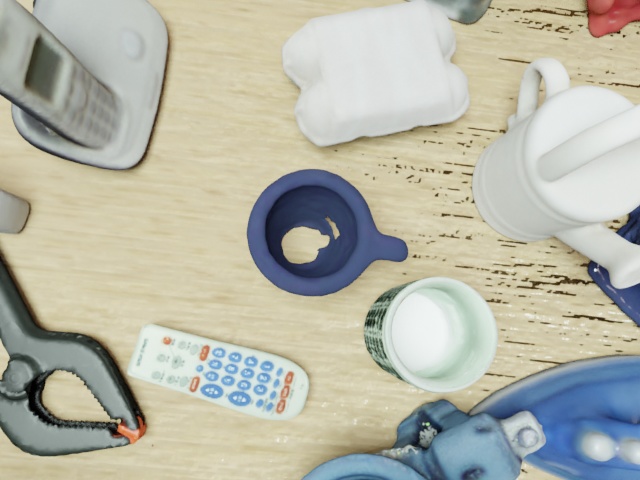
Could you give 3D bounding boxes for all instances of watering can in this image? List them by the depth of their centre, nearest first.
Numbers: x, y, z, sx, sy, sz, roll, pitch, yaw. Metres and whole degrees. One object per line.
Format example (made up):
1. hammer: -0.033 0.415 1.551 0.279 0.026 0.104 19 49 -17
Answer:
1. watering can: 0.197 -0.054 0.421 0.101 0.194 0.173 -40 88 -9

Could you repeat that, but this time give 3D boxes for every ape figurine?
1. ape figurine: 0.285 -0.230 0.503 0.078 0.092 0.076 16 82 -3

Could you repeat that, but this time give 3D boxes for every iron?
1. iron: 0.256 0.149 0.427 0.258 0.141 0.119 2 82 -5

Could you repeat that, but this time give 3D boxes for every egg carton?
1. egg carton: 0.046 -0.138 0.481 0.150 0.069 0.107 -13 84 -7

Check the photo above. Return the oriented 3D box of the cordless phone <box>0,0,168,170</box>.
1. cordless phone: -0.174 -0.138 0.401 0.094 0.185 0.148 8 82 -4

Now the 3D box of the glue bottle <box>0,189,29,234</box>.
1. glue bottle: -0.268 -0.038 0.386 0.078 0.173 0.037 14 82 -3

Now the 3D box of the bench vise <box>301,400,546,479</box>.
1. bench vise: 0.057 0.172 0.366 0.121 0.219 0.207 41 81 1

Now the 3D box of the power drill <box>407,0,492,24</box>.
1. power drill: 0.126 -0.257 0.433 0.229 0.208 0.076 21 81 -2

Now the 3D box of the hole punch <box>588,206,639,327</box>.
1. hole punch: 0.300 0.019 0.473 0.108 0.091 0.101 44 81 1

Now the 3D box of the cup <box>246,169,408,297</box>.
1. cup: 0.004 0.002 0.446 0.118 0.095 0.092 10 82 -4
